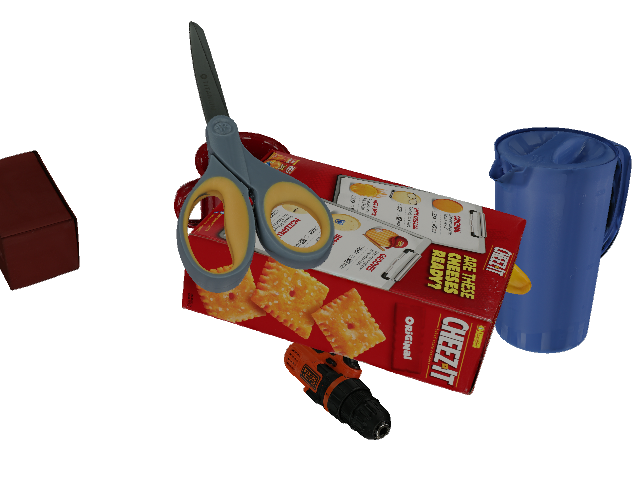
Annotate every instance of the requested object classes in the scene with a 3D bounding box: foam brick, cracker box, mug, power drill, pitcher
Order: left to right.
[{"bbox_3d":[-0.205,-0.014,0.738,0.051,0.053,0.078,-20,51,-25],"label":"foam brick"},{"bbox_3d":[-0.086,-0.043,1.031,0.117,0.081,0.093,-18,46,-25],"label":"mug"},{"bbox_3d":[0.043,0.111,1.217,0.057,0.188,0.185,12,16,-42],"label":"power drill"},{"bbox_3d":[0.029,0.017,0.783,0.214,0.072,0.164,16,30,12],"label":"cracker box"},{"bbox_3d":[0.268,-0.001,1.216,0.149,0.243,0.144,6,27,15],"label":"pitcher"}]

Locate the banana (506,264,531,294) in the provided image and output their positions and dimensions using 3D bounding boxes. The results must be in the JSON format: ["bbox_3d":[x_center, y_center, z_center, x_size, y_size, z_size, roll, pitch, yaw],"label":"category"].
[{"bbox_3d":[0.111,0.018,1.056,0.198,0.037,0.069,7,44,13],"label":"banana"}]

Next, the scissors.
[{"bbox_3d":[-0.039,-0.054,0.625,0.096,0.201,0.016,6,-37,-6],"label":"scissors"}]
